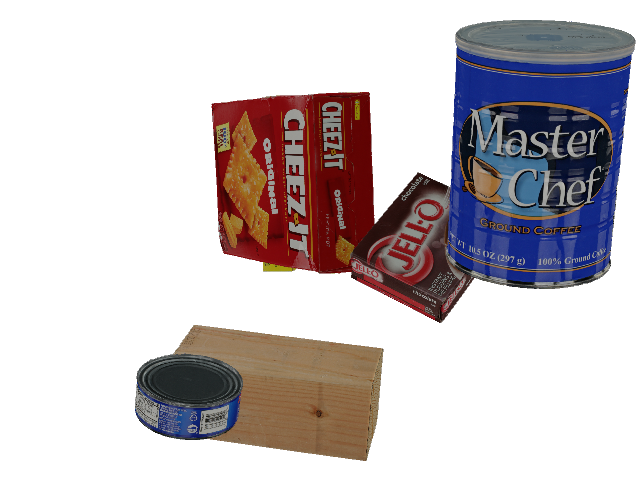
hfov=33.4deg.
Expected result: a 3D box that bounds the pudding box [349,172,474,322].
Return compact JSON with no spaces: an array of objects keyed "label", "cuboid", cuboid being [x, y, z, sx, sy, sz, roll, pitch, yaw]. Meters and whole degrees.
[{"label":"pudding box","cuboid":[0.091,0.004,0.897,0.090,0.039,0.113,27,54,21]}]

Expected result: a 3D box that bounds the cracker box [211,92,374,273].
[{"label":"cracker box","cuboid":[-0.032,-0.059,1.049,0.072,0.164,0.214,-7,8,-29]}]

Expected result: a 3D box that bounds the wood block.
[{"label":"wood block","cuboid":[-0.045,0.157,1.109,0.206,0.091,0.090,7,21,9]}]

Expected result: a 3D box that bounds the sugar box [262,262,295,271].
[{"label":"sugar box","cuboid":[-0.047,-0.060,1.276,0.048,0.176,0.093,-1,23,5]}]

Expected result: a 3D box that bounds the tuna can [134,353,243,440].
[{"label":"tuna can","cuboid":[-0.107,0.126,0.863,0.086,0.034,0.086,7,20,-3]}]

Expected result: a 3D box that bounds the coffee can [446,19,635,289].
[{"label":"coffee can","cuboid":[0.130,-0.055,0.645,0.103,0.140,0.103,0,21,0]}]
